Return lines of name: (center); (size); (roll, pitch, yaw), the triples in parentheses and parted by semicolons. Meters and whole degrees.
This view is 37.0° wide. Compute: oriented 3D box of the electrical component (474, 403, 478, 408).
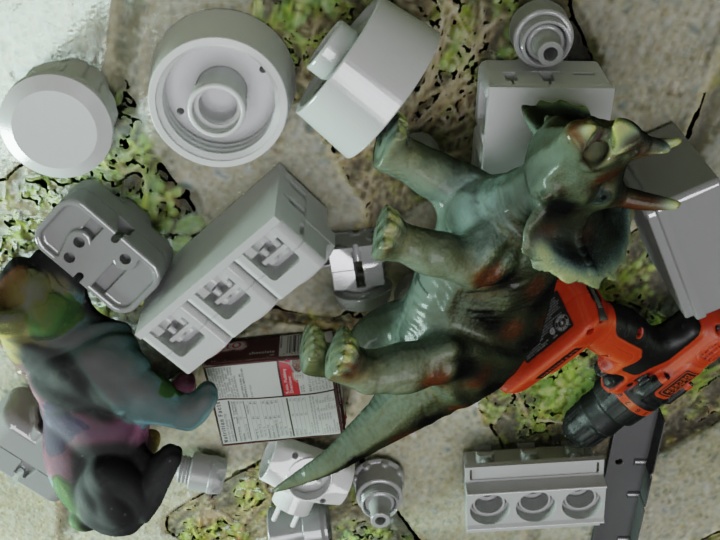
electrical component: (0.091, 0.074, 0.911); (0.064, 0.042, 0.081); (37, 113, -17)

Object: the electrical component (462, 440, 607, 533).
electrical component: (0.155, 0.194, 0.972); (0.121, 0.063, 0.078); (-4, 121, 1)

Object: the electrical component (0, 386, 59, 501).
electrical component: (-0.279, 0.149, 0.941); (0.095, 0.053, 0.059); (40, 113, -22)

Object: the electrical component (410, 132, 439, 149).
electrical component: (0.044, -0.078, 0.805); (0.035, 0.061, 0.035); (-1, 121, -1)

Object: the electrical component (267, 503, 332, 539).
electrical component: (-0.056, 0.241, 1.007); (0.055, 0.045, 0.045); (-8, 121, 3)

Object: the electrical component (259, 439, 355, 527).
electrical component: (-0.055, 0.196, 0.973); (0.077, 0.044, 0.079); (21, 100, -13)

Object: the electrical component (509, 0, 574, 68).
electrical component: (0.129, -0.162, 0.755); (0.043, 0.062, 0.043); (0, 122, -1)

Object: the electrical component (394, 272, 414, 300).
electrical component: (0.051, 0.032, 0.876); (0.045, 0.055, 0.045); (-1, 121, -1)

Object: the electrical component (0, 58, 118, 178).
electrical component: (-0.218, -0.112, 0.785); (0.080, 0.051, 0.080); (-1, 121, -1)

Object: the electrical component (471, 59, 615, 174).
electrical component: (0.131, -0.078, 0.807); (0.089, 0.061, 0.150); (0, 121, -1)

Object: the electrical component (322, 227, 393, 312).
electrical component: (0.000, 0.000, 0.862); (0.066, 0.048, 0.055); (-7, 114, 3)

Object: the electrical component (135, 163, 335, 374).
electrical component: (-0.095, 0.002, 0.834); (0.150, 0.089, 0.062); (-38, 115, 20)

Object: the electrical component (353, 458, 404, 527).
electrical component: (0.018, 0.206, 0.977); (0.048, 0.062, 0.048); (-1, 121, -1)

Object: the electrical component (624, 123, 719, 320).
electrical component: (0.241, -0.038, 0.807); (0.056, 0.108, 0.108); (-24, 119, 10)

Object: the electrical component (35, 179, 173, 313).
electrical component: (-0.195, -0.021, 0.832); (0.095, 0.059, 0.054); (43, 110, -14)

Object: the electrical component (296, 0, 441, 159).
electrical component: (-0.001, -0.138, 0.744); (0.060, 0.108, 0.108); (35, 115, -14)

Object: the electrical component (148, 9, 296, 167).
electrical component: (-0.101, -0.126, 0.773); (0.108, 0.060, 0.108); (-1, 121, -1)

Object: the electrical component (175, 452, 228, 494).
electrical component: (-0.153, 0.182, 0.975); (0.061, 0.035, 0.035); (12, 120, -5)
